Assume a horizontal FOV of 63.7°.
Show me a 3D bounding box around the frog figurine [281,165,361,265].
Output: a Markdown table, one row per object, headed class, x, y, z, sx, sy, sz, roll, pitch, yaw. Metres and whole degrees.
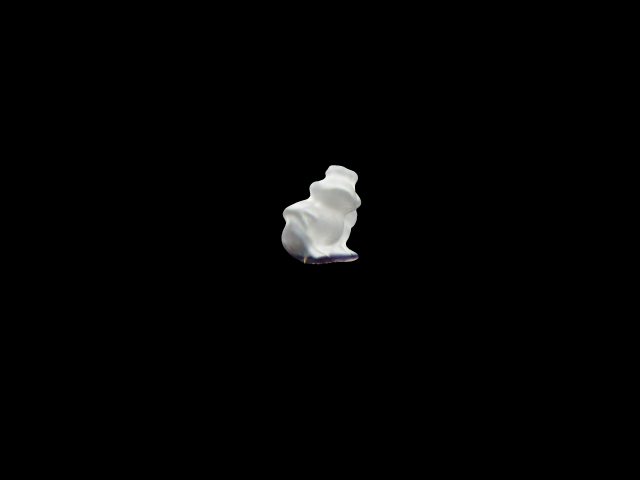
| class | x | y | z | sx | sy | sz | roll | pitch | yaw |
| --- | --- | --- | --- | --- | --- | --- | --- | --- | --- |
| frog figurine | 0.003 | -0.043 | 0.850 | 0.137 | 0.160 | 0.122 | 1 | -1 | -28 |
